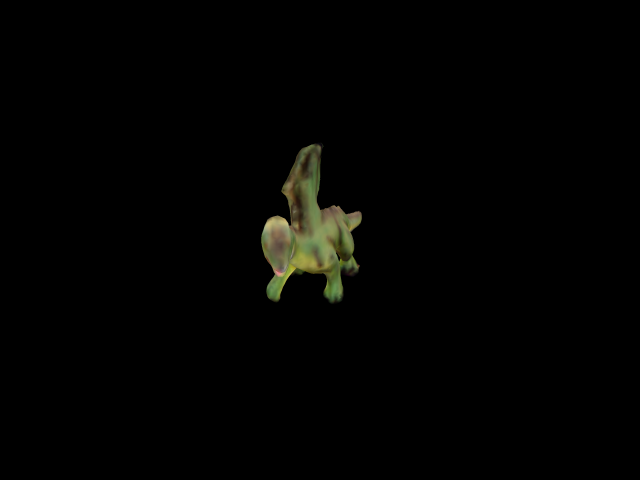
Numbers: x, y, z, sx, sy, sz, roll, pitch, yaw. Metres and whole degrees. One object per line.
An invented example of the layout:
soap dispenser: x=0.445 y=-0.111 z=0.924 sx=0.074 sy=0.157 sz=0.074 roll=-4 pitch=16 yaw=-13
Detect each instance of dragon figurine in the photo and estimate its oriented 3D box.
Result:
dragon figurine: x=0.003 y=-0.043 z=0.850 sx=0.122 sy=0.237 sz=0.419 roll=9 pitch=32 yaw=16
